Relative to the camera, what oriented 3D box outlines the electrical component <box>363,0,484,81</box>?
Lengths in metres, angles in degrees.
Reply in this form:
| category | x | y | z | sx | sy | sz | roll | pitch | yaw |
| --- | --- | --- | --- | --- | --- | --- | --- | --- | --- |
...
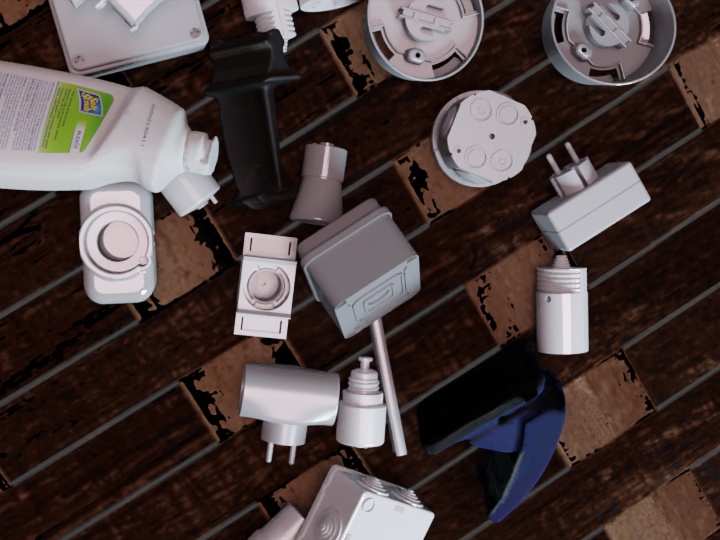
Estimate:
| category | x | y | z | sx | sy | sz | roll | pitch | yaw |
| --- | --- | --- | --- | --- | --- | --- | --- | --- | --- |
| electrical component | 0.050 | -0.200 | 0.864 | 0.099 | 0.064 | 0.099 | -1 | 94 | -9 |

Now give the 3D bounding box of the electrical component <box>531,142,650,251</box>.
| category | x | y | z | sx | sy | sz | roll | pitch | yaw |
| --- | --- | --- | --- | --- | --- | --- | --- | --- | --- |
| electrical component | 0.184 | -0.070 | 0.901 | 0.083 | 0.047 | 0.075 | -32 | 98 | -5 |

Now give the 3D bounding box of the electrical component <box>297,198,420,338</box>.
| category | x | y | z | sx | sy | sz | roll | pitch | yaw |
| --- | --- | --- | --- | --- | --- | --- | --- | --- | --- |
| electrical component | 0.000 | 0.000 | 0.842 | 0.078 | 0.113 | 0.057 | -33 | 74 | -6 |

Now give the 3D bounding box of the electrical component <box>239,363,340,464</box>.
| category | x | y | z | sx | sy | sz | roll | pitch | yaw |
| --- | --- | --- | --- | --- | --- | --- | --- | --- | --- |
| electrical component | -0.061 | 0.119 | 0.878 | 0.077 | 0.044 | 0.079 | 7 | 93 | -9 |

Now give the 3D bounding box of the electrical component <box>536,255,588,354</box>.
| category | x | y | z | sx | sy | sz | roll | pitch | yaw |
| --- | --- | --- | --- | --- | --- | --- | --- | --- | --- |
| electrical component | 0.171 | 0.028 | 0.908 | 0.043 | 0.043 | 0.081 | -2 | 94 | -9 |

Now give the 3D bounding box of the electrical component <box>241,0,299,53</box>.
| category | x | y | z | sx | sy | sz | roll | pitch | yaw |
| --- | --- | --- | --- | --- | --- | --- | --- | --- | --- |
| electrical component | -0.072 | -0.213 | 0.855 | 0.043 | 0.043 | 0.081 | -13 | 96 | -8 |

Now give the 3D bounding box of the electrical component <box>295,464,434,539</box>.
| category | x | y | z | sx | sy | sz | roll | pitch | yaw |
| --- | --- | --- | --- | --- | --- | --- | --- | --- | --- |
| electrical component | 0.003 | 0.217 | 0.875 | 0.100 | 0.048 | 0.099 | 27 | 89 | -37 |

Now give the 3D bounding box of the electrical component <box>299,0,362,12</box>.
| category | x | y | z | sx | sy | sz | roll | pitch | yaw |
| --- | --- | --- | --- | --- | --- | --- | --- | --- | --- |
| electrical component | -0.025 | -0.236 | 0.856 | 0.055 | 0.055 | 0.047 | -12 | 92 | -8 |

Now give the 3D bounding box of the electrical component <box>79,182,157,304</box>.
| category | x | y | z | sx | sy | sz | roll | pitch | yaw |
| --- | --- | --- | --- | --- | --- | --- | --- | --- | --- |
| electrical component | -0.189 | -0.023 | 0.842 | 0.054 | 0.059 | 0.095 | -3 | 94 | -8 |

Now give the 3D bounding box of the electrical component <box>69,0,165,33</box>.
| category | x | y | z | sx | sy | sz | roll | pitch | yaw |
| --- | --- | --- | --- | --- | --- | --- | --- | --- | --- |
| electrical component | -0.171 | -0.212 | 0.782 | 0.081 | 0.042 | 0.063 | -44 | 100 | -3 |

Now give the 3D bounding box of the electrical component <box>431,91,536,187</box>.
| category | x | y | z | sx | sy | sz | roll | pitch | yaw |
| --- | --- | --- | --- | --- | --- | --- | --- | --- | --- |
| electrical component | 0.102 | -0.108 | 0.884 | 0.080 | 0.051 | 0.080 | -1 | 94 | -9 |

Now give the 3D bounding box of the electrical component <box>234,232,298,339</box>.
| category | x | y | z | sx | sy | sz | roll | pitch | yaw |
| --- | --- | --- | --- | --- | --- | --- | --- | --- | --- |
| electrical component | -0.076 | 0.012 | 0.859 | 0.042 | 0.064 | 0.081 | 7 | 92 | -9 |

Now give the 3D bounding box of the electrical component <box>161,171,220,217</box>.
| category | x | y | z | sx | sy | sz | roll | pitch | yaw |
| --- | --- | --- | --- | --- | --- | --- | --- | --- | --- |
| electrical component | -0.146 | -0.079 | 0.854 | 0.040 | 0.040 | 0.078 | -37 | 98 | -5 |

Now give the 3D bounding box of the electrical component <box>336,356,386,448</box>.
| category | x | y | z | sx | sy | sz | roll | pitch | yaw |
| --- | --- | --- | --- | --- | --- | --- | --- | --- | --- |
| electrical component | 0.002 | 0.111 | 0.889 | 0.040 | 0.040 | 0.078 | 3 | 93 | -9 |

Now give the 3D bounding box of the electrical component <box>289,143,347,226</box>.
| category | x | y | z | sx | sy | sz | roll | pitch | yaw |
| --- | --- | --- | --- | --- | --- | --- | --- | --- | --- |
| electrical component | -0.031 | -0.070 | 0.873 | 0.044 | 0.044 | 0.065 | 8 | 88 | -9 |

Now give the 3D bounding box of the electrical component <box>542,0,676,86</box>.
| category | x | y | z | sx | sy | sz | roll | pitch | yaw |
| --- | --- | --- | --- | --- | --- | --- | --- | --- | --- |
| electrical component | 0.202 | -0.199 | 0.887 | 0.099 | 0.064 | 0.099 | -1 | 94 | -9 |

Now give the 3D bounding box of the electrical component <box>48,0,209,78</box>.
| category | x | y | z | sx | sy | sz | roll | pitch | yaw |
| --- | --- | --- | --- | --- | --- | --- | --- | --- | --- |
| electrical component | -0.183 | -0.213 | 0.831 | 0.109 | 0.056 | 0.108 | -16 | 96 | -7 |

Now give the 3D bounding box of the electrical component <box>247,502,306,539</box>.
| category | x | y | z | sx | sy | sz | roll | pitch | yaw |
| --- | --- | --- | --- | --- | --- | --- | --- | --- | --- |
| electrical component | -0.063 | 0.220 | 0.888 | 0.046 | 0.040 | 0.040 | -44 | 99 | -8 |
